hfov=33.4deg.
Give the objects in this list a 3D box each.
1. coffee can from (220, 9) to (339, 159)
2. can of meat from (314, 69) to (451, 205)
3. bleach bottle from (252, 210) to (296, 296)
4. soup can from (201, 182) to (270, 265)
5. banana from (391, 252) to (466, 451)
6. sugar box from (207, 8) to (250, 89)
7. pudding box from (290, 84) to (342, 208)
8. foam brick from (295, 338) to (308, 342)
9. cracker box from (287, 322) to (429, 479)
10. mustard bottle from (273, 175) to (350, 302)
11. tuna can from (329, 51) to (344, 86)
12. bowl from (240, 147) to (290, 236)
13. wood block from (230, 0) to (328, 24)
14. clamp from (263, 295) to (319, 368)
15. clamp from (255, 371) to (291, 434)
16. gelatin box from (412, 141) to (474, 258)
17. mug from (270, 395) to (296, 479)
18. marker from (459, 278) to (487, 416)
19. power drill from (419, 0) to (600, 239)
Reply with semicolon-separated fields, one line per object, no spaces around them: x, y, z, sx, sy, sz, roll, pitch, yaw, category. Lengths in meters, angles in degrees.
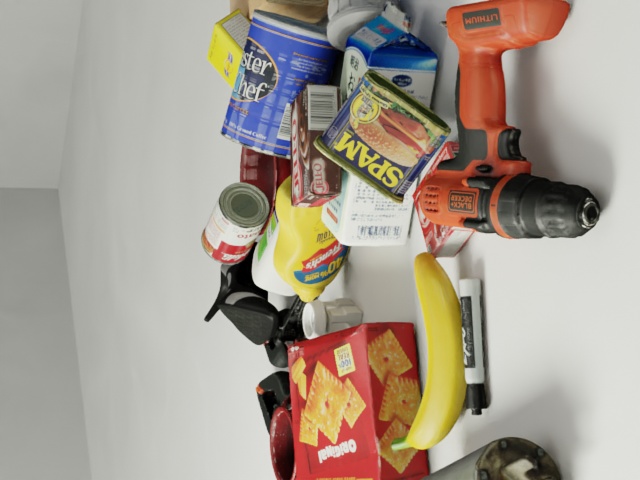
-0.043;-0.171;1.175;0.103;0.102;0.140;46;122;62;coffee can
0.060;-0.097;0.996;0.084;0.102;0.057;-54;3;18;can of meat
-0.015;-0.057;1.283;0.102;0.068;0.251;-85;15;-56;bleach bottle
-0.109;-0.021;1.375;0.102;0.068;0.068;123;142;-55;soup can
0.105;0.113;0.981;0.070;0.037;0.198;13;102;27;banana
-0.066;-0.189;1.313;0.176;0.048;0.093;52;159;8;sugar box
-0.006;-0.093;1.084;0.090;0.039;0.113;157;115;-75;pudding box
0.004;0.151;1.253;0.078;0.052;0.051;-143;55;-63;foam brick
0.036;0.201;1.108;0.164;0.072;0.214;-22;69;57;cracker box
-0.008;0.002;1.216;0.058;0.096;0.192;45;146;31;mustard bottle
0.035;-0.184;1.182;0.086;0.033;0.086;-172;90;-66;tuna can
-0.059;-0.086;1.417;0.162;0.055;0.162;179;90;-69;bowl
-0.049;-0.309;1.320;0.206;0.090;0.091;171;99;-74;wood block
-0.037;0.115;1.384;0.172;0.039;0.120;174;113;-71;clamp
-0.041;0.239;1.391;0.210;0.036;0.164;-161;74;-68;clamp
0.119;-0.035;0.981;0.089;0.030;0.073;120;144;-52;gelatin box
-0.009;0.229;1.245;0.117;0.081;0.093;-110;29;-42;mug
0.136;0.095;0.949;0.020;0.020;0.121;162;108;-68;marker
0.151;-0.095;0.843;0.185;0.057;0.188;9;95;55;power drill
